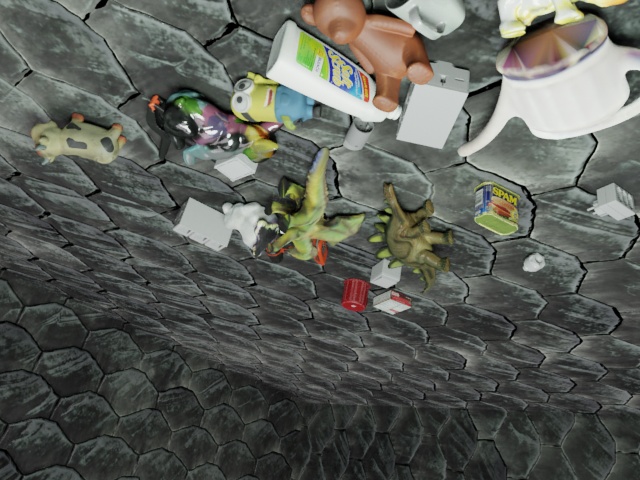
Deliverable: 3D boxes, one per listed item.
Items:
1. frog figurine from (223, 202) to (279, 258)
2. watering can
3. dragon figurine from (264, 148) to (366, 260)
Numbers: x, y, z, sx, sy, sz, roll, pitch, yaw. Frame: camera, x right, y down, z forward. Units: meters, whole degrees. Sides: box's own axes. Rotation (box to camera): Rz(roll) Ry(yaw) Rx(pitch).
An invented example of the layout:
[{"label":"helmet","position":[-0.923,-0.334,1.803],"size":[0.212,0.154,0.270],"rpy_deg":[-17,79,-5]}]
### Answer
[{"label":"frog figurine","position":[-0.192,-0.047,1.417],"size":[0.124,0.134,0.161],"rpy_deg":[-33,51,-28]},{"label":"watering can","position":[0.349,-0.231,0.825],"size":[0.345,0.106,0.221],"rpy_deg":[-12,-38,37]},{"label":"dragon figurine","position":[0.004,-0.066,1.305],"size":[0.242,0.125,0.402],"rpy_deg":[8,-39,-33]}]
